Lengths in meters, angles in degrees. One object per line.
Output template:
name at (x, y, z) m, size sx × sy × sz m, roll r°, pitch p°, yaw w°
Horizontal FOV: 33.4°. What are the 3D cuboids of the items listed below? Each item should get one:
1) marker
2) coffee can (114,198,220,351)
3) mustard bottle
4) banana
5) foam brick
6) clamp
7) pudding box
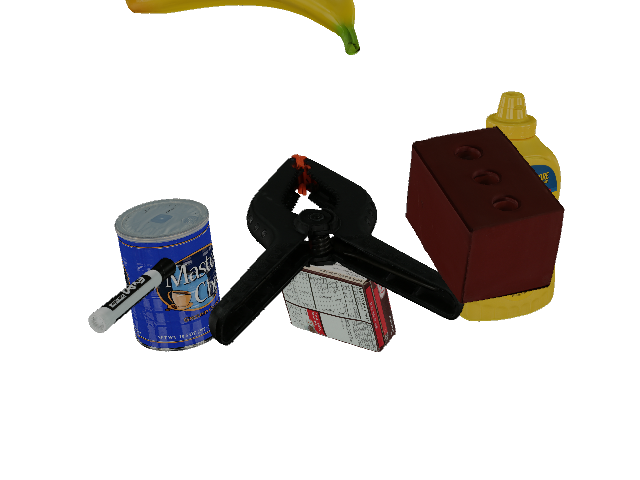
marker at (-0.168, 0.047, 0.969) m, size 0.020 × 0.020 × 0.121 m, roll 0°, pitch 24°, yaw 28°
coffee can at (-0.167, 0.037, 1.189) m, size 0.103 × 0.140 × 0.103 m, roll -5°, pitch 25°, yaw 2°
mustard bottle at (0.157, -0.030, 0.902) m, size 0.096 × 0.192 × 0.058 m, roll -9°, pitch 23°, yaw -21°
banana at (-0.054, -0.193, 0.835) m, size 0.198 × 0.069 × 0.037 m, roll 13°, pitch -40°, yaw 17°
foam brick at (0.083, -0.014, 0.558) m, size 0.053 × 0.051 × 0.078 m, roll -11°, pitch 43°, yaw -16°
clamp at (0.009, 0.000, 0.752) m, size 0.164 × 0.036 × 0.210 m, roll -1°, pitch 33°, yaw -1°
pudding box at (0.014, 0.055, 1.056) m, size 0.114 × 0.090 × 0.039 m, roll 13°, pitch 43°, yaw 32°
